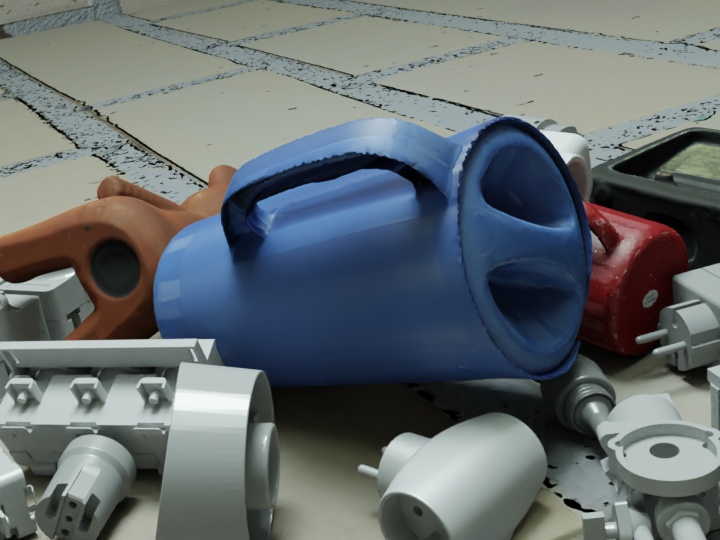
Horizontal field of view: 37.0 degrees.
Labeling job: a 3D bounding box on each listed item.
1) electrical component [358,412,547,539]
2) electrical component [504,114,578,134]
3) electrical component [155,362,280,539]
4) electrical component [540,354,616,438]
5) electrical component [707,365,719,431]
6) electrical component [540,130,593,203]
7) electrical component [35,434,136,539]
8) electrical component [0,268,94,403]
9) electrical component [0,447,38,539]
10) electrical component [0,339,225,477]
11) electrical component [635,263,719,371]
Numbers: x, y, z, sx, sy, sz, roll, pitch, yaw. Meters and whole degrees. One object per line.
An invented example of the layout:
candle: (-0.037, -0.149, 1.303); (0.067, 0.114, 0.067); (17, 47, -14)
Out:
electrical component: (0.035, 0.101, 0.513); (0.079, 0.044, 0.077); (11, 29, 40)
electrical component: (0.169, -0.121, 1.012); (0.043, 0.043, 0.081); (-24, 27, -34)
electrical component: (-0.072, 0.093, 0.508); (0.064, 0.099, 0.099); (-1, 22, 4)
electrical component: (0.120, 0.071, 0.569); (0.035, 0.035, 0.061); (-11, 23, -6)
electrical component: (0.228, 0.087, 0.450); (0.089, 0.061, 0.150); (-14, 22, -13)
electrical component: (0.114, -0.051, 0.717); (0.059, 0.053, 0.095); (12, 41, 35)
electrical component: (-0.142, 0.114, 0.555); (0.040, 0.040, 0.046); (-4, 28, 13)
electrical component: (-0.260, 0.034, 0.768); (0.105, 0.060, 0.186); (2, 24, 25)
electrical component: (-0.204, 0.123, 0.553); (0.064, 0.042, 0.081); (-19, 25, -32)
electrical component: (-0.140, 0.078, 0.608); (0.121, 0.078, 0.063); (-2, 45, 16)
electrical component: (0.196, 0.035, 0.612); (0.077, 0.047, 0.065); (-14, 22, -13)
